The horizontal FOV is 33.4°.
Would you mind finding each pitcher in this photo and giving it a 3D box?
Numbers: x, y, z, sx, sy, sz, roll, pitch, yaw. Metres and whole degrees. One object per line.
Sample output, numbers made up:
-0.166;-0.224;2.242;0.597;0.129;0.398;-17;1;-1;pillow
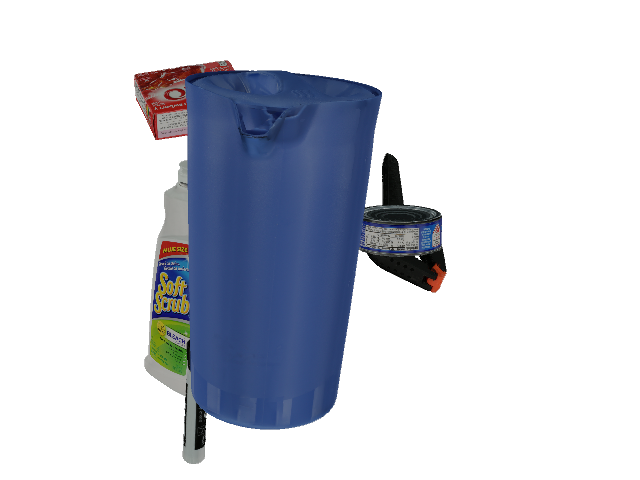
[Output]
-0.031;0.001;0.763;0.148;0.243;0.145;-8;21;-35;pitcher

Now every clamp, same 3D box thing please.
0.067;-0.018;1.249;0.164;0.036;0.210;-14;51;-28;clamp

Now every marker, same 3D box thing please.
-0.102;0.130;0.872;0.020;0.121;0.020;5;28;-3;marker

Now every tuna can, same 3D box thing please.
0.075;-0.011;1.035;0.086;0.034;0.086;0;13;0;tuna can

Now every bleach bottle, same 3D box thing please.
-0.138;0.036;1.115;0.067;0.251;0.103;-20;33;-40;bleach bottle

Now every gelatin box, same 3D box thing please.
-0.109;-0.122;0.920;0.089;0.030;0.073;-12;39;-16;gelatin box
